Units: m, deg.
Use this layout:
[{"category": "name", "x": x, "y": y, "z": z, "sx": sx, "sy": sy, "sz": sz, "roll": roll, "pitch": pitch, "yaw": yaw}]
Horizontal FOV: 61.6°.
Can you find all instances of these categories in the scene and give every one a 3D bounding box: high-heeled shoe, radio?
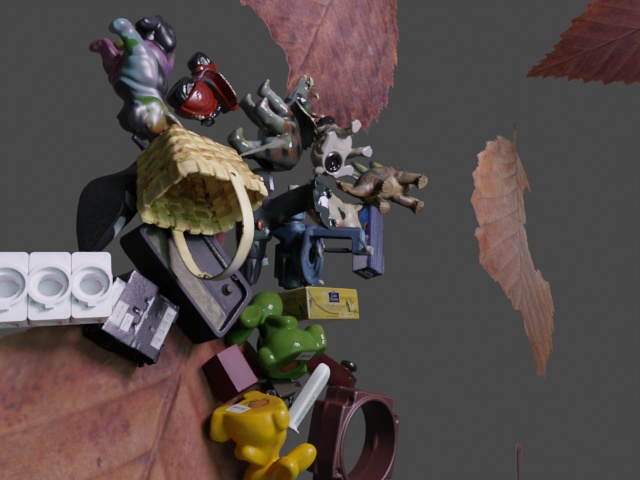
[{"category": "high-heeled shoe", "x": -0.314, "y": -0.060, "z": 0.902, "sx": 0.145, "sy": 0.086, "sz": 0.248, "roll": 63, "pitch": 43, "yaw": -63}, {"category": "radio", "x": -0.223, "y": 0.053, "z": 0.932, "sx": 0.229, "sy": 0.073, "sz": 0.131, "roll": 58, "pitch": 38, "yaw": -15}]

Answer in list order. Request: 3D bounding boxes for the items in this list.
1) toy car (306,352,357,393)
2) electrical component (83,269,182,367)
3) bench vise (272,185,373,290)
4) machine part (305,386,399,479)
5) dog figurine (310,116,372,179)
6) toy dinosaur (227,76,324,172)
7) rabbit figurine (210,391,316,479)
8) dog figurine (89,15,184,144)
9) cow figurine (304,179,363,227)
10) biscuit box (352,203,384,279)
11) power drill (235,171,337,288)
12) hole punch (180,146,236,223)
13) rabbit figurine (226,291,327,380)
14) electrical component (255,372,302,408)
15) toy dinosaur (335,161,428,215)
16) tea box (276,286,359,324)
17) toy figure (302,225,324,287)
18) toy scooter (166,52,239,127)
[{"category": "toy car", "x": 0.003, "y": 0.268, "z": 1.129, "sx": 0.202, "sy": 0.053, "sz": 0.089, "roll": 41, "pitch": 61, "yaw": -34}, {"category": "electrical component", "x": -0.294, "y": 0.115, "z": 0.829, "sx": 0.134, "sy": 0.058, "sz": 0.115, "roll": 45, "pitch": 42, "yaw": -28}, {"category": "bench vise", "x": -0.006, "y": -0.005, "z": 1.112, "sx": 0.128, "sy": 0.241, "sz": 0.223, "roll": 32, "pitch": 62, "yaw": -65}, {"category": "machine part", "x": 0.072, "y": 0.406, "z": 1.089, "sx": 0.201, "sy": 0.087, "sz": 0.201, "roll": 26, "pitch": 70, "yaw": -43}, {"category": "dog figurine", "x": 0.008, "y": -0.225, "z": 1.319, "sx": 0.172, "sy": 0.191, "sz": 0.121, "roll": -30, "pitch": 119, "yaw": -24}, {"category": "toy dinosaur", "x": -0.088, "y": -0.218, "z": 1.146, "sx": 0.192, "sy": 0.131, "sz": 0.405, "roll": 39, "pitch": 35, "yaw": -25}, {"category": "rabbit figurine", "x": -0.090, "y": 0.358, "z": 0.913, "sx": 0.122, "sy": 0.163, "sz": 0.173, "roll": -6, "pitch": 95, "yaw": -64}, {"category": "dog figurine", "x": -0.303, "y": -0.275, "z": 0.968, "sx": 0.191, "sy": 0.109, "sz": 0.219, "roll": -42, "pitch": 111, "yaw": -54}, {"category": "cow figurine", "x": 0.030, "y": -0.072, "z": 1.304, "sx": 0.194, "sy": 0.085, "sz": 0.127, "roll": 43, "pitch": 50, "yaw": -30}, {"category": "biscuit box", "x": 0.127, "y": -0.002, "z": 1.406, "sx": 0.062, "sy": 0.059, "sz": 0.203, "roll": 31, "pitch": 52, "yaw": -38}, {"category": "power drill", "x": -0.073, "y": -0.034, "z": 1.049, "sx": 0.086, "sy": 0.207, "sz": 0.232, "roll": 17, "pitch": 63, "yaw": -57}, {"category": "hole punch", "x": -0.210, "y": -0.107, "z": 1.030, "sx": 0.115, "sy": 0.092, "sz": 0.142, "roll": 65, "pitch": 15, "yaw": -70}, {"category": "rabbit figurine", "x": -0.098, "y": 0.172, "z": 1.016, "sx": 0.159, "sy": 0.121, "sz": 0.170, "roll": 1, "pitch": 43, "yaw": -37}, {"category": "electrical component", "x": -0.084, "y": 0.286, "z": 1.024, "sx": 0.078, "sy": 0.045, "sz": 0.102, "roll": 48, "pitch": 29, "yaw": 20}, {"category": "toy dinosaur", "x": 0.187, "y": -0.151, "z": 1.430, "sx": 0.471, "sy": 0.199, "sz": 0.105, "roll": -4, "pitch": 117, "yaw": -47}, {"category": "tea box", "x": -0.005, "y": 0.140, "z": 1.141, "sx": 0.169, "sy": 0.098, "sz": 0.068, "roll": 9, "pitch": 72, "yaw": -51}, {"category": "toy figure", "x": -0.022, "y": 0.043, "z": 1.202, "sx": 0.057, "sy": 0.064, "sz": 0.154, "roll": 78, "pitch": 13, "yaw": -69}, {"category": "toy scooter", "x": -0.228, "y": -0.289, "z": 1.091, "sx": 0.135, "sy": 0.075, "sz": 0.184, "roll": 43, "pitch": 39, "yaw": -30}]
